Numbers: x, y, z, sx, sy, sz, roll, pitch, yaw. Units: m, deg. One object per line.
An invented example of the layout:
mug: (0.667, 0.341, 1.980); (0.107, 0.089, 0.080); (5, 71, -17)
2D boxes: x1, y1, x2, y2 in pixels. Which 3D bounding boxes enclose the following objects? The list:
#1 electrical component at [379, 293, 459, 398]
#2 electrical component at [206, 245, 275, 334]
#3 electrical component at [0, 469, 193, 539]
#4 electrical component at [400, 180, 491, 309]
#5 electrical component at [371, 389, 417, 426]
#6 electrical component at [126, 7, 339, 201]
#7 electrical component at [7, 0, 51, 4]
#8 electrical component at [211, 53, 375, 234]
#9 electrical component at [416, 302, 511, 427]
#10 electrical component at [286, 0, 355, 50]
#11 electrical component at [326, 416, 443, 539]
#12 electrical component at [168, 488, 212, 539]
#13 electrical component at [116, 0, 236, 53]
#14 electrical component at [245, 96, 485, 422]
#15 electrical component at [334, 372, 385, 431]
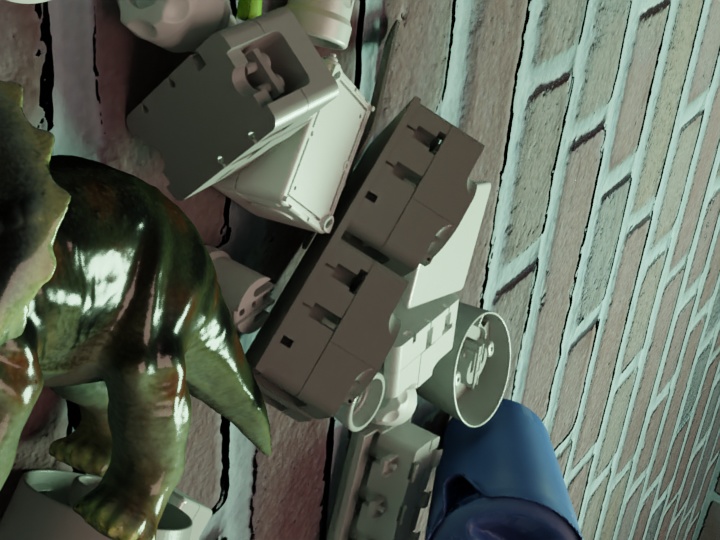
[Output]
electrical component: (0.031, 0.053, 0.825); (0.089, 0.050, 0.055); (-35, 139, -46)
electrical component: (-0.076, 0.012, 0.607); (0.040, 0.046, 0.040); (-41, 143, -41)
electrical component: (-0.137, 0.141, 0.548); (0.099, 0.099, 0.064); (23, 84, -63)
electrical component: (0.047, -0.027, 0.792); (0.100, 0.048, 0.099); (-16, 124, -56)
electrical component: (0.026, 0.104, 0.861); (0.043, 0.043, 0.062); (-66, 154, -2)
electrical component: (-0.059, -0.080, 0.515); (0.056, 0.089, 0.050); (-36, 95, -45)
electrical component: (-0.130, -0.141, 0.388); (0.080, 0.051, 0.080); (-40, 143, -41)
electrical component: (-0.039, -0.078, 0.595); (0.062, 0.061, 0.096); (36, 72, -64)
electrical component: (0.091, 0.079, 0.934); (0.099, 0.064, 0.099); (-40, 143, -41)
electrical component: (-0.021, -0.149, 0.591); (0.040, 0.040, 0.046); (8, 97, -62)
electrical component: (0.020, 0.183, 0.890); (0.079, 0.063, 0.121); (-18, 126, -56)
electrical component: (-0.121, 0.163, 0.641); (0.065, 0.047, 0.076); (-60, 152, -12)
electrical component: (-0.081, -0.121, 0.499); (0.062, 0.043, 0.043); (14, 98, -63)
electrical component: (0.000, 0.000, 0.657); (0.186, 0.060, 0.105); (-60, -172, -16)
electrical component: (-0.017, 0.082, 0.755); (0.045, 0.055, 0.045); (-40, 143, -40)
